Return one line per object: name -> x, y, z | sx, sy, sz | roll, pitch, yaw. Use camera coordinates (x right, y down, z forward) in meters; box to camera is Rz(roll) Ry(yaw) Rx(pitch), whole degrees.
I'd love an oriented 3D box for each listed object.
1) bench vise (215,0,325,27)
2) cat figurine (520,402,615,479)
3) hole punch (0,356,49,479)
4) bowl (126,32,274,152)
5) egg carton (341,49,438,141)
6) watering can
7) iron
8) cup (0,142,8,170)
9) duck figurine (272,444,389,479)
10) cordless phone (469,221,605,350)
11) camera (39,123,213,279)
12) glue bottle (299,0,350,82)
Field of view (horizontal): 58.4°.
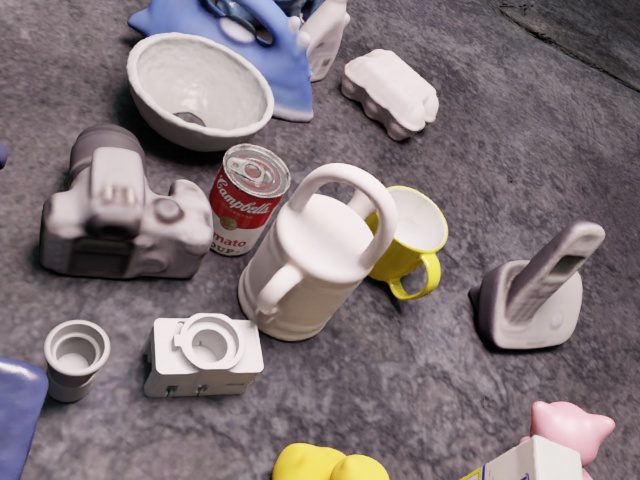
bench vise -> -0.043, -0.412, 0.830 | 0.121, 0.219, 0.208 | 40, 44, 5
cat figurine -> 0.243, 0.214, 0.556 | 0.067, 0.117, 0.127 | -19, 66, -40
hole punch -> -0.235, 0.127, 0.359 | 0.109, 0.091, 0.101 | 16, 48, -19
bowl -> -0.142, -0.158, 0.662 | 0.168, 0.074, 0.167 | 17, 47, -19
egg carton -> 0.108, -0.223, 0.871 | 0.150, 0.069, 0.107 | 43, 45, 7
watering can -> 0.003, 0.000, 0.534 | 0.101, 0.194, 0.173 | 25, 45, -11
iron -> -0.098, -0.263, 0.728 | 0.259, 0.141, 0.118 | 26, 45, -11
cup -> -0.317, -0.070, 0.469 | 0.118, 0.095, 0.091 | 22, 46, -13
duck figurine -> 0.017, 0.197, 0.456 | 0.104, 0.086, 0.078 | 37, 44, 1
cordless phone -> 0.278, 0.049, 0.666 | 0.148, 0.185, 0.094 | 1, 54, -30
camera -> -0.176, -0.044, 0.529 | 0.143, 0.100, 0.136 | 5, 52, -28
glue bottle -> 0.007, -0.296, 0.797 | 0.078, 0.173, 0.037 | -20, 66, -40
